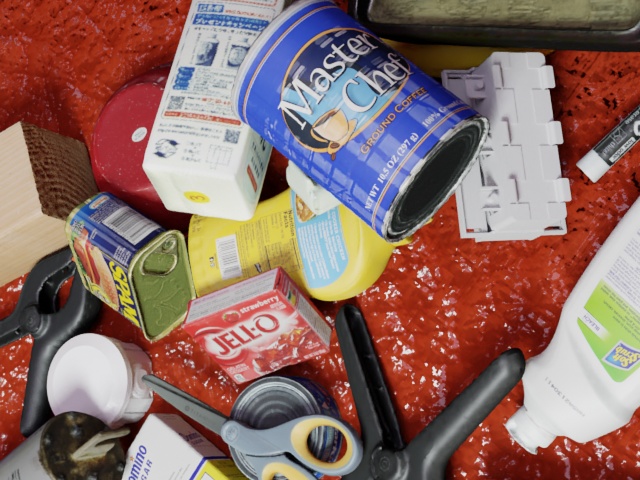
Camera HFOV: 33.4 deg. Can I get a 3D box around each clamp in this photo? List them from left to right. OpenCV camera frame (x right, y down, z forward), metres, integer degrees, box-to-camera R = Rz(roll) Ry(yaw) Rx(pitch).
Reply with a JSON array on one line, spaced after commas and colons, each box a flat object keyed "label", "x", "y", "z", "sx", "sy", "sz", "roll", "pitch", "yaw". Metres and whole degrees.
[{"label": "clamp", "x": -0.250, "y": 0.072, "z": 0.931, "sx": 0.120, "sy": 0.039, "sz": 0.171, "roll": 29, "pitch": 91, "yaw": 21}, {"label": "clamp", "x": 0.051, "y": 0.152, "z": 0.766, "sx": 0.165, "sy": 0.036, "sz": 0.210, "roll": 22, "pitch": 98, "yaw": 44}]

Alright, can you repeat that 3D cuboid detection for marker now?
[{"label": "marker", "x": 0.228, "y": -0.088, "z": 0.736, "sx": 0.121, "sy": 0.020, "sz": 0.020, "roll": -45, "pitch": 66, "yaw": 13}]

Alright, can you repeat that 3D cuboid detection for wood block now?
[{"label": "wood block", "x": -0.302, "y": -0.012, "z": 0.941, "sx": 0.206, "sy": 0.090, "sz": 0.091, "roll": -26, "pitch": 71, "yaw": 21}]

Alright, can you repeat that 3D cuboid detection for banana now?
[{"label": "banana", "x": 0.114, "y": -0.153, "z": 0.794, "sx": 0.198, "sy": 0.037, "sz": 0.069, "roll": -11, "pitch": 61, "yaw": 23}]

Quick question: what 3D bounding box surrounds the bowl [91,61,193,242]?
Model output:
[{"label": "bowl", "x": -0.136, "y": -0.080, "z": 0.891, "sx": 0.162, "sy": 0.055, "sz": 0.162, "roll": -5, "pitch": 79, "yaw": 25}]

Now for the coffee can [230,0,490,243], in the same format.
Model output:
[{"label": "coffee can", "x": 0.025, "y": -0.080, "z": 0.705, "sx": 0.140, "sy": 0.102, "sz": 0.103, "roll": 41, "pitch": 100, "yaw": 18}]

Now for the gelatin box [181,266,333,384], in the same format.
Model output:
[{"label": "gelatin box", "x": -0.047, "y": 0.065, "z": 0.794, "sx": 0.089, "sy": 0.073, "sz": 0.030, "roll": -22, "pitch": 35, "yaw": 26}]

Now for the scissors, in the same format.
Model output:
[{"label": "scissors", "x": -0.047, "y": 0.134, "z": 0.796, "sx": 0.202, "sy": 0.016, "sz": 0.096, "roll": 43, "pitch": 101, "yaw": 25}]

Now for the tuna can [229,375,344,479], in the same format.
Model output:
[{"label": "tuna can", "x": -0.028, "y": 0.146, "z": 0.815, "sx": 0.086, "sy": 0.033, "sz": 0.086, "roll": -5, "pitch": 79, "yaw": 25}]

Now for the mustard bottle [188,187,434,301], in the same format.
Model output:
[{"label": "mustard bottle", "x": -0.005, "y": 0.001, "z": 0.812, "sx": 0.192, "sy": 0.058, "sz": 0.096, "roll": -16, "pitch": 76, "yaw": 23}]

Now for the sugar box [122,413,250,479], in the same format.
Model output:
[{"label": "sugar box", "x": -0.084, "y": 0.220, "z": 0.823, "sx": 0.176, "sy": 0.048, "sz": 0.093, "roll": 35, "pitch": 97, "yaw": 30}]

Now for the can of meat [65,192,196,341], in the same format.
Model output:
[{"label": "can of meat", "x": -0.152, "y": 0.019, "z": 0.859, "sx": 0.084, "sy": 0.102, "sz": 0.057, "roll": 31, "pitch": 56, "yaw": 29}]

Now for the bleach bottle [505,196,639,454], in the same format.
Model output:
[{"label": "bleach bottle", "x": 0.210, "y": 0.037, "z": 0.701, "sx": 0.251, "sy": 0.068, "sz": 0.103, "roll": -50, "pitch": 60, "yaw": 14}]
